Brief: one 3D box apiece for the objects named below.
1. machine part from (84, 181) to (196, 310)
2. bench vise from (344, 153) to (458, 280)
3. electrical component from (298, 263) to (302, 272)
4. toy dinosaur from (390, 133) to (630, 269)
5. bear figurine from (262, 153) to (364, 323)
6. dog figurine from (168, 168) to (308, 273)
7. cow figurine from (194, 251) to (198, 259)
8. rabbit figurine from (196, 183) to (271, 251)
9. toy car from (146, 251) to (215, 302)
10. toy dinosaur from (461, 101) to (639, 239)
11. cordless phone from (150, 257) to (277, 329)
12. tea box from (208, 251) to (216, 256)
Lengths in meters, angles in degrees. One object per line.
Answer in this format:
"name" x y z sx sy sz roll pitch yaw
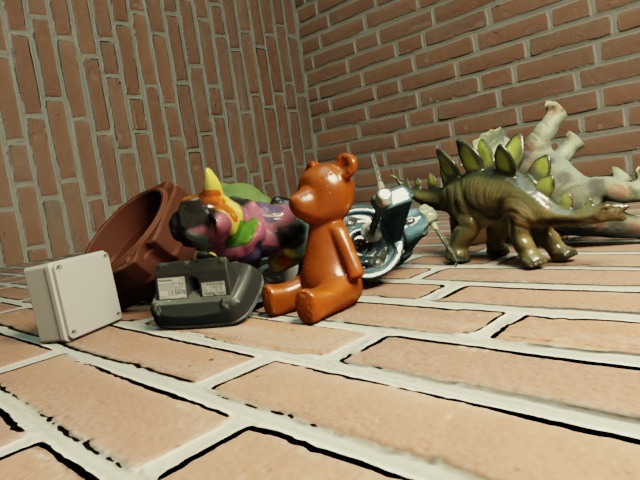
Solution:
"machine part" -0.301 0.007 0.903 0.201 0.087 0.201 -24 39 27
"bench vise" 0.097 -0.015 0.791 0.224 0.129 0.240 -17 -24 -11
"electrical component" -0.002 -0.003 0.987 0.134 0.058 0.115 -31 -11 -13
"toy dinosaur" 0.259 -0.065 0.864 0.105 0.198 0.472 -9 7 -30
"bear figurine" -0.006 -0.007 0.685 0.132 0.195 0.120 -14 11 -37
"dog figurine" -0.100 -0.025 0.754 0.192 0.108 0.219 -14 -19 1
"cow figurine" -0.263 0.020 1.134 0.195 0.085 0.127 17 -1 -13
"rabbit figurine" -0.175 -0.026 1.005 0.159 0.121 0.170 5 30 37
"toy car" -0.244 0.066 0.902 0.202 0.089 0.053 -5 -38 44
"toy dinosaur" 0.393 -0.083 0.881 0.192 0.405 0.131 -44 -40 12
"cordless phone" -0.136 0.073 0.768 0.147 0.088 0.184 -6 -5 19
"tea box" -0.169 0.048 1.002 0.098 0.068 0.170 -10 7 -11
